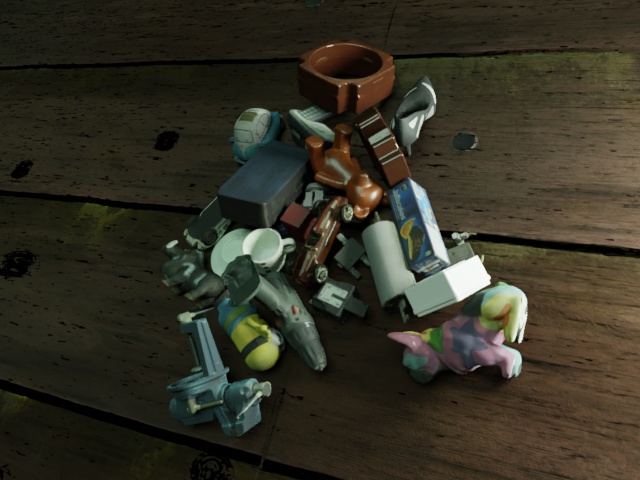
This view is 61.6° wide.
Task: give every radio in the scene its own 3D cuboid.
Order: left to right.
[{"bbox_3d":[-0.113,-0.127,1.197,0.131,0.073,0.229,17,48,23],"label":"radio"}]

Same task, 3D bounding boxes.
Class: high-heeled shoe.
[{"bbox_3d":[0.202,-0.302,1.188,0.086,0.145,0.249,4,65,20],"label":"high-heeled shoe"}]

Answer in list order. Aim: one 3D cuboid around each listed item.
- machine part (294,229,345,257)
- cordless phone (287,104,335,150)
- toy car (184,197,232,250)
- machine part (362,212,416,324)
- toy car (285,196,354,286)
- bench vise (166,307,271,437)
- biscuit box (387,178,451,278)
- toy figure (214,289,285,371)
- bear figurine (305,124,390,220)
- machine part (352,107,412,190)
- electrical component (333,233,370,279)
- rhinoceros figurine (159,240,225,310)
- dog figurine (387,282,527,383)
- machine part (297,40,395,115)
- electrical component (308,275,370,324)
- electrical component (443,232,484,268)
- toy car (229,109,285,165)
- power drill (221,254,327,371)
[{"bbox_3d":[-0.007,0.027,1.138,0.139,0.039,0.084,-45,52,-7],"label":"machine part"},{"bbox_3d":[0.028,-0.281,1.281,0.184,0.088,0.147,-33,55,-15],"label":"cordless phone"},{"bbox_3d":[-0.232,-0.061,1.255,0.074,0.056,0.202,38,80,25],"label":"toy car"},{"bbox_3d":[0.137,0.051,1.051,0.079,0.079,0.243,-19,58,8],"label":"machine part"},{"bbox_3d":[-0.002,-0.003,1.089,0.089,0.053,0.202,14,74,42],"label":"toy car"},{"bbox_3d":[-0.204,0.246,1.003,0.224,0.129,0.240,-20,85,36],"label":"bench vise"},{"bbox_3d":[0.193,-0.027,1.069,0.063,0.059,0.203,-34,47,28],"label":"biscuit box"},{"bbox_3d":[-0.145,0.181,1.072,0.180,0.082,0.089,39,99,25],"label":"toy figure"},{"bbox_3d":[0.065,-0.143,1.157,0.120,0.131,0.196,-26,48,-22],"label":"bear figurine"},{"bbox_3d":[0.131,-0.190,1.138,0.056,0.179,0.179,-29,56,5],"label":"machine part"},{"bbox_3d":[0.059,0.032,1.101,0.094,0.021,0.063,43,80,4],"label":"electrical component"},{"bbox_3d":[-0.291,0.070,1.189,0.191,0.073,0.112,33,77,31],"label":"rhinoceros figurine"},{"bbox_3d":[0.233,0.160,0.929,0.219,0.108,0.191,6,88,26],"label":"dog figurine"},{"bbox_3d":[0.061,-0.391,1.288,0.202,0.087,0.201,36,56,27],"label":"machine part"},{"bbox_3d":[0.045,0.122,1.058,0.119,0.047,0.075,19,69,27],"label":"electrical component"},{"bbox_3d":[0.271,0.031,1.034,0.078,0.045,0.102,-14,58,10],"label":"electrical component"},{"bbox_3d":[-0.158,-0.266,1.319,0.109,0.102,0.161,14,69,24],"label":"toy car"},{"bbox_3d":[-0.082,0.125,1.007,0.086,0.207,0.232,-43,44,12],"label":"power drill"}]
